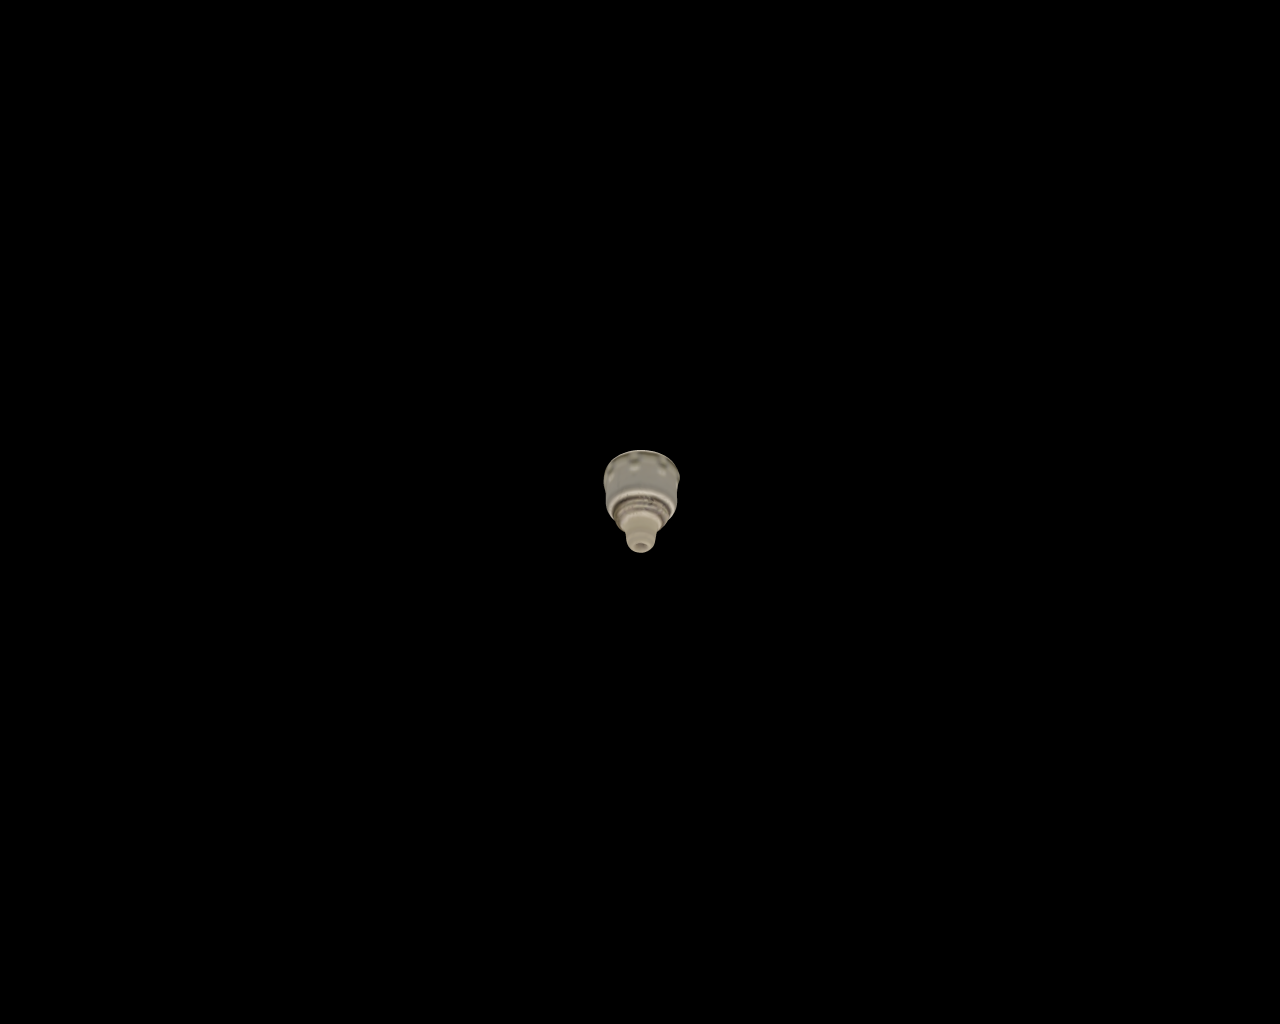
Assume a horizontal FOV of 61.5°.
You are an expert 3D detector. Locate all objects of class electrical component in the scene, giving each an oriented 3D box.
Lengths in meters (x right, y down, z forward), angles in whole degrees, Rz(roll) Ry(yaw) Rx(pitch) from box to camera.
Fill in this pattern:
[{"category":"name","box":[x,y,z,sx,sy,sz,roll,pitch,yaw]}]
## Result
[{"category":"electrical component","box":[0.001,-0.003,0.650,0.048,0.062,0.048,0,-38,0]}]
